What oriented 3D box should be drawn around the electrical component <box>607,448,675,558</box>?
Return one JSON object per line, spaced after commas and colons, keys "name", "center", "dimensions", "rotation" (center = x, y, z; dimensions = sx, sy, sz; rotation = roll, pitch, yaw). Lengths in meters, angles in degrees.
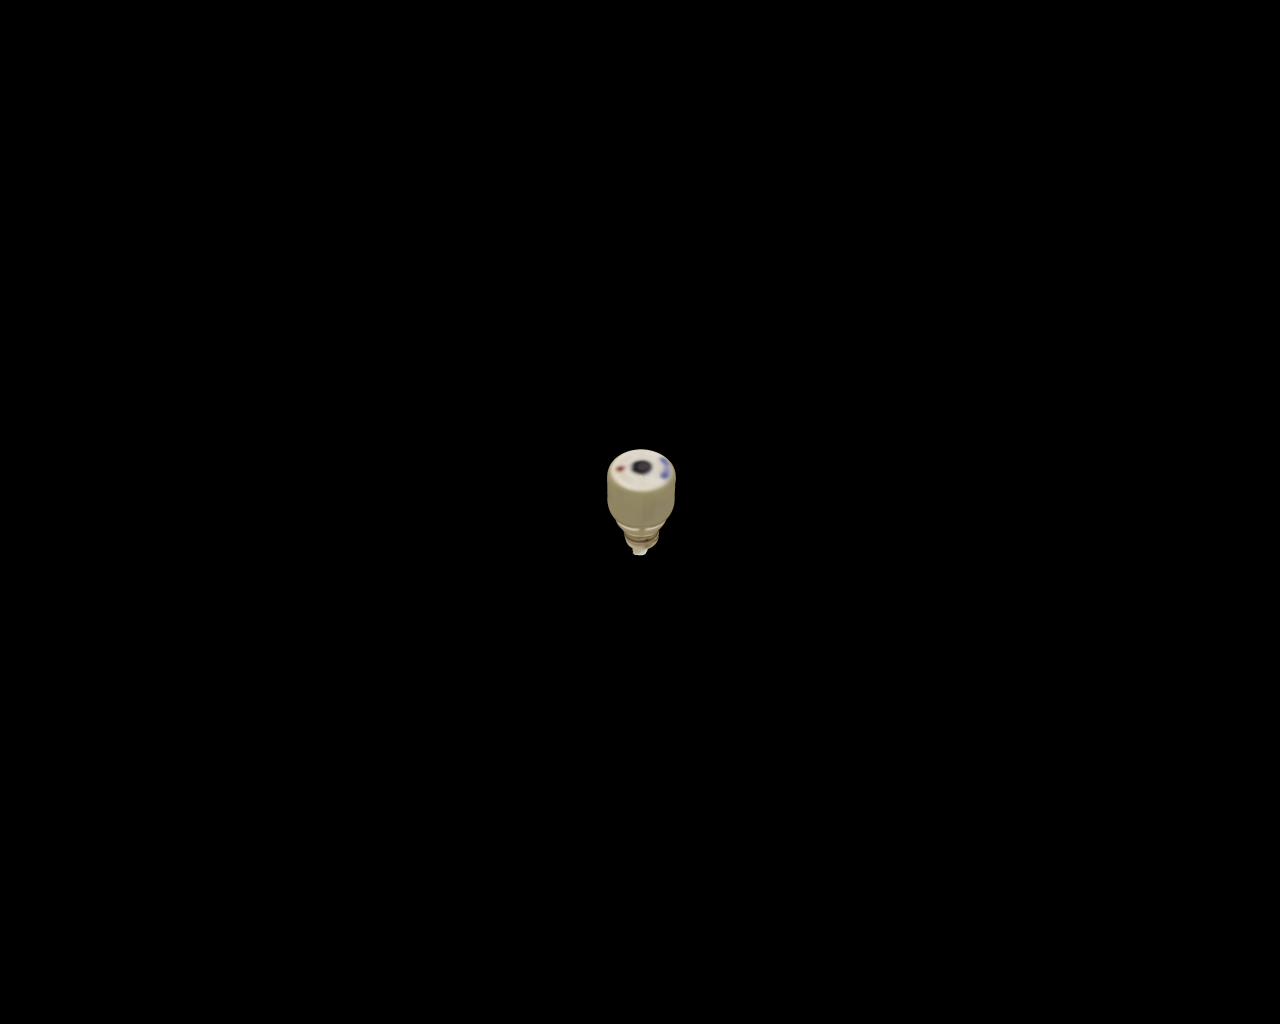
{"name": "electrical component", "center": [0.001, -0.003, 0.650], "dimensions": [0.040, 0.040, 0.078], "rotation": [0, -45, 0]}
